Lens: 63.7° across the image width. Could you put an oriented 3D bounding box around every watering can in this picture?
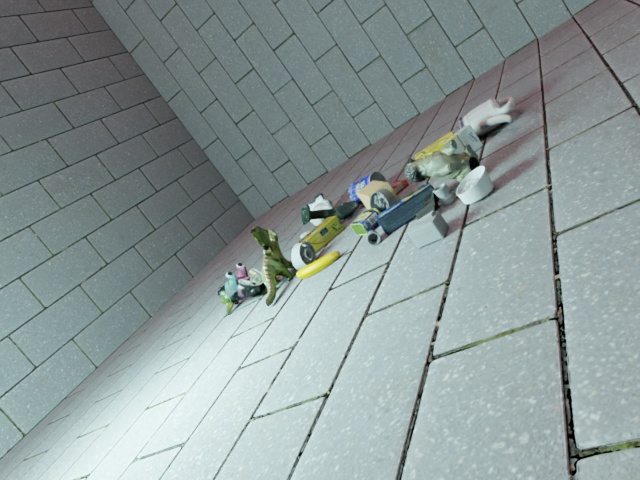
[{"bbox_3d":[0.613,-0.442,1.895,0.222,0.103,0.354,-31,13,29],"label":"watering can"}]

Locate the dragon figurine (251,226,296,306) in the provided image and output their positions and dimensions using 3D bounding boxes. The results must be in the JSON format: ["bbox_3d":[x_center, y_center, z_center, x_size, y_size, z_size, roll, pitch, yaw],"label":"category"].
[{"bbox_3d":[-0.196,0.066,1.898,0.121,0.241,0.415,-29,10,13],"label":"dragon figurine"}]

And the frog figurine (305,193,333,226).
[{"bbox_3d":[0.008,-0.124,2.473,0.137,0.120,0.163,-27,47,6],"label":"frog figurine"}]
